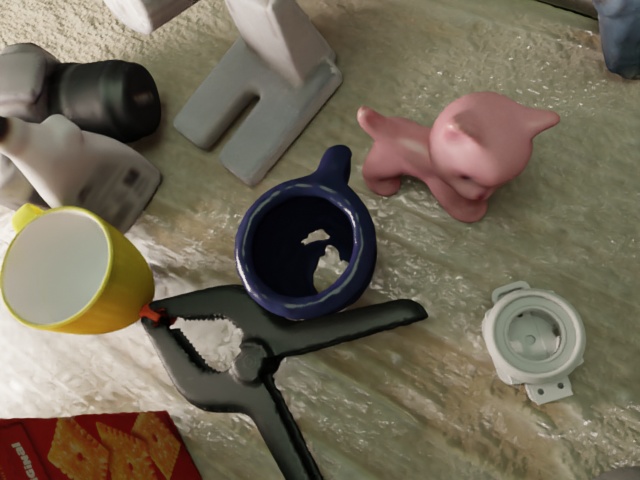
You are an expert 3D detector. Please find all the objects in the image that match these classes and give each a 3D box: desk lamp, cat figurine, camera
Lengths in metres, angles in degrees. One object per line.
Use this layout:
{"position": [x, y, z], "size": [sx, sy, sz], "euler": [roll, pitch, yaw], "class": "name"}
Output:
{"position": [-0.050, -0.171, 0.394], "size": [0.117, 0.214, 0.203], "euler": [36, 86, 21], "class": "desk lamp"}
{"position": [0.084, -0.064, 0.380], "size": [0.127, 0.118, 0.067], "euler": [18, 80, 19], "class": "cat figurine"}
{"position": [-0.214, -0.101, 0.480], "size": [0.136, 0.101, 0.143], "euler": [-3, 74, 14], "class": "camera"}

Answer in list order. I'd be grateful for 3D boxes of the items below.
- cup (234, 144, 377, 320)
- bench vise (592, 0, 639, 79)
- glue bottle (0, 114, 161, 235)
{"position": [0.004, 0.001, 0.396], "size": [0.091, 0.095, 0.118], "euler": [15, 79, 19], "class": "cup"}
{"position": [0.253, -0.169, 0.309], "size": [0.207, 0.220, 0.121], "euler": [-22, 70, 9], "class": "bench vise"}
{"position": [-0.188, -0.056, 0.421], "size": [0.037, 0.173, 0.078], "euler": [32, 85, 21], "class": "glue bottle"}
